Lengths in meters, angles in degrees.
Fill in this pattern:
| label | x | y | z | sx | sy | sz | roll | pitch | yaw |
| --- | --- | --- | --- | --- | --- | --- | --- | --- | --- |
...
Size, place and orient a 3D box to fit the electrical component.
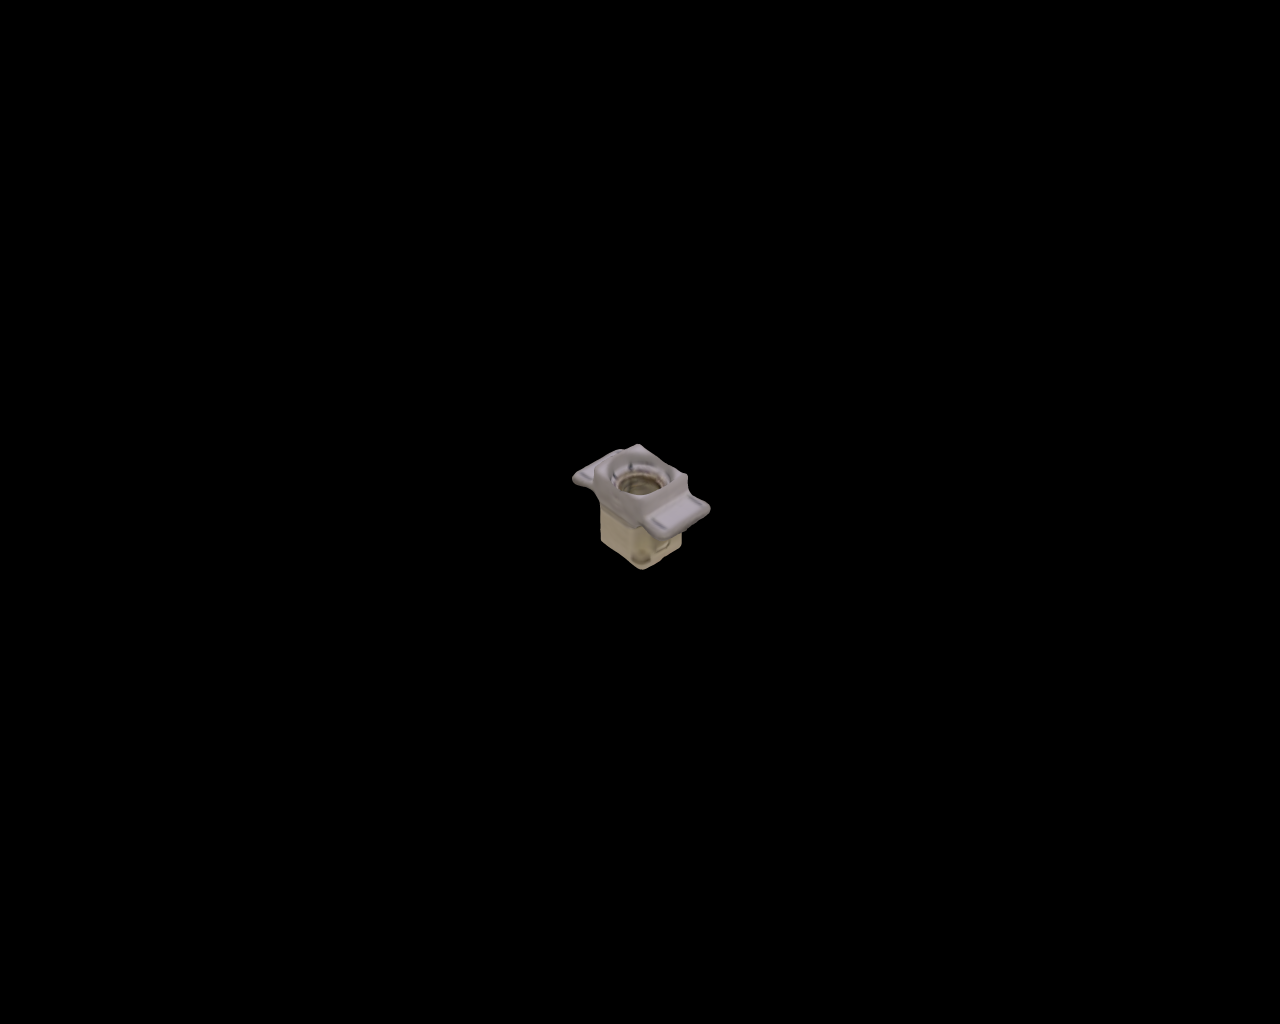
| label | x | y | z | sx | sy | sz | roll | pitch | yaw |
| --- | --- | --- | --- | --- | --- | --- | --- | --- | --- |
| electrical component | 0.001 | -0.003 | 0.650 | 0.042 | 0.063 | 0.081 | -31 | 49 | -31 |
